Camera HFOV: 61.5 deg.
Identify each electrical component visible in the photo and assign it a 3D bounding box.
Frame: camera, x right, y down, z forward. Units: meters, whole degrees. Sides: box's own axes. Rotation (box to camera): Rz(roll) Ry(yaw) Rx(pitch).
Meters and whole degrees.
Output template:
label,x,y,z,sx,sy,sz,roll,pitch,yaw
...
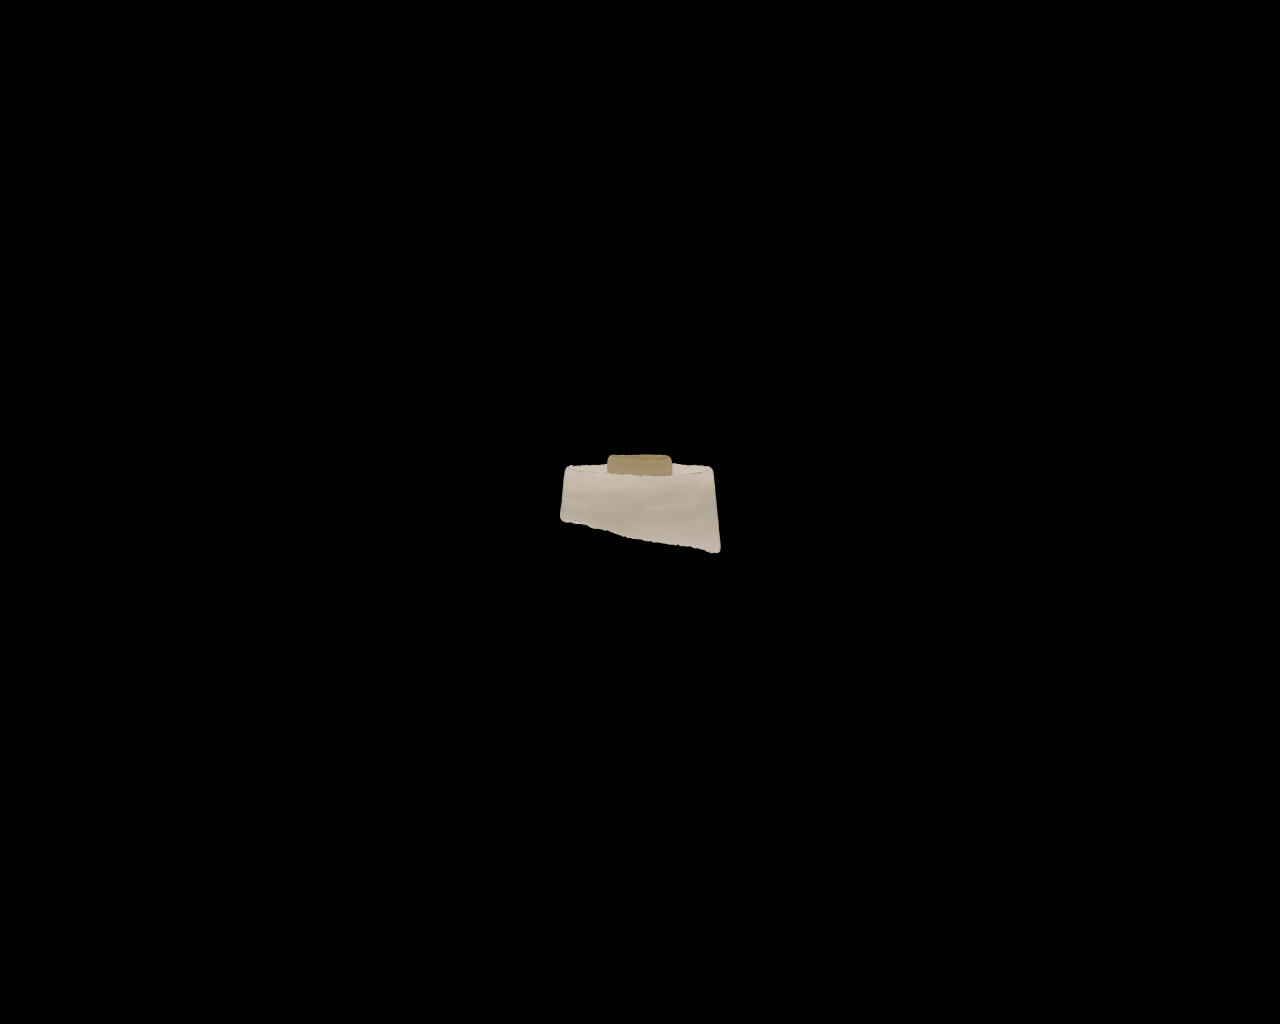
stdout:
label,x,y,z,sx,sy,sz,roll,pitch,yaw
electrical component,0.001,-0.003,0.650,0.099,0.064,0.099,0,7,0
